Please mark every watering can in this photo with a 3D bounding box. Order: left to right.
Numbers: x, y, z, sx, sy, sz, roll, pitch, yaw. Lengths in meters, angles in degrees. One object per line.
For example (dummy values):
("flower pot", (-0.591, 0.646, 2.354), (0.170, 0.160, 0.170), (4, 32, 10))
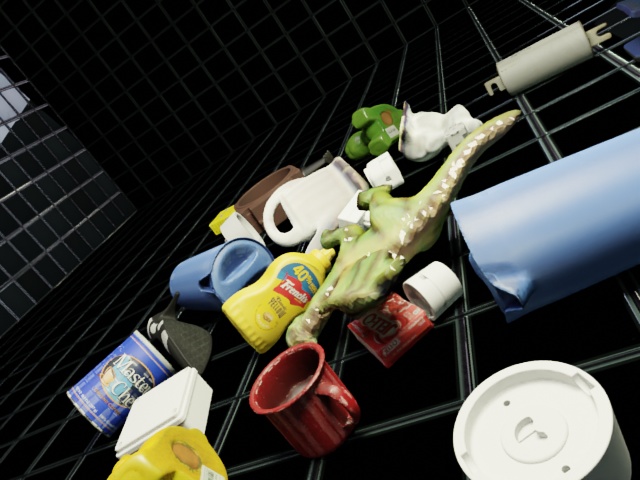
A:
("watering can", (0.003, -0.051, 1.015), (0.224, 0.102, 0.354), (-33, 34, -2))

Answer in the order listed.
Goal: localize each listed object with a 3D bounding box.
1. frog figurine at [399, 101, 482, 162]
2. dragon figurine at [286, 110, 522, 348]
("frog figurine", (0.242, -0.215, 1.039), (0.159, 0.121, 0.139), (8, 22, 10))
("dragon figurine", (0.089, 0.011, 0.626), (0.404, 0.122, 0.247), (-47, 10, 27))
